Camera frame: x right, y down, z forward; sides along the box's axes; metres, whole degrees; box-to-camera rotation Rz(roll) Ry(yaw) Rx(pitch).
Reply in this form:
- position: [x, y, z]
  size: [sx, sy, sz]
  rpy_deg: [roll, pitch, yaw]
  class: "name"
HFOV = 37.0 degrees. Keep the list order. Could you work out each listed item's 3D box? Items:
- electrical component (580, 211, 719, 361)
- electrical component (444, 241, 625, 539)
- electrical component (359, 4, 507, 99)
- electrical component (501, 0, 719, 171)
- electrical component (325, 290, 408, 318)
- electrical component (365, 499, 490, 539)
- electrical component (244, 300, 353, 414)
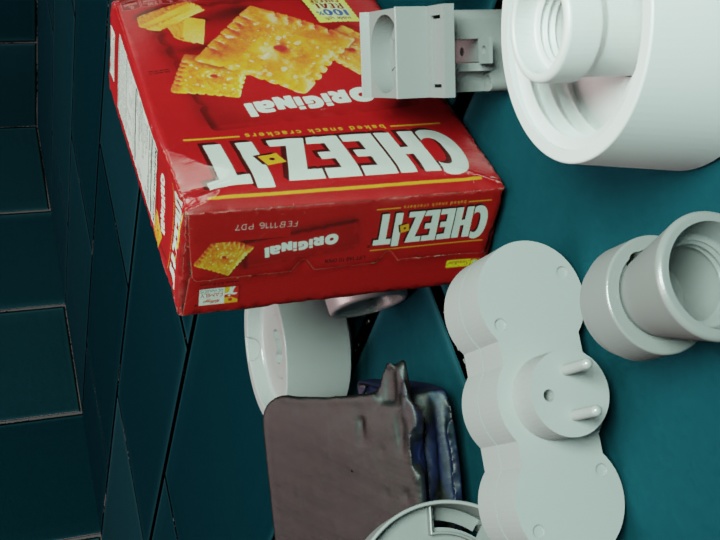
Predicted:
- position: [0.109, 0.007, 0.381]
  size: [0.055, 0.045, 0.045]
  rpy_deg: [145, 117, -68]
  class: "electrical component"
- position: [0.081, 0.054, 0.458]
  size: [0.074, 0.052, 0.138]
  rpy_deg: [144, 119, -67]
  class: "electrical component"
- position: [0.037, -0.105, 0.519]
  size: [0.081, 0.064, 0.042]
  rpy_deg: [-155, 62, -66]
  class: "electrical component"
- position: [0.090, -0.088, 0.386]
  size: [0.108, 0.060, 0.108]
  rpy_deg: [175, 90, -69]
  class: "electrical component"
- position: [0.000, 0.000, 0.661]
  size: [0.055, 0.055, 0.047]
  rpy_deg: [135, 123, -64]
  class: "electrical component"
- position: [0.042, 0.164, 0.531]
  size: [0.064, 0.099, 0.099]
  rpy_deg: [131, 130, -71]
  class: "electrical component"
- position: [-0.040, 0.053, 0.771]
  size: [0.108, 0.060, 0.108]
  rpy_deg: [175, 90, -70]
  class: "electrical component"
